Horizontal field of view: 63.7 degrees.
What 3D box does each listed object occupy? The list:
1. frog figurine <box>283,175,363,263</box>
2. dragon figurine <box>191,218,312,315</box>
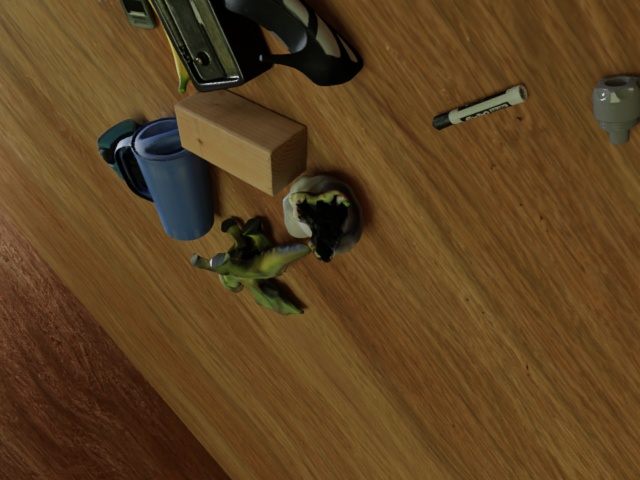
[{"bbox_3d":[0.003,-0.042,0.843,0.137,0.122,0.160,43,-179,-9],"label":"frog figurine"},{"bbox_3d":[-0.113,0.076,1.080,0.410,0.124,0.238,6,145,46],"label":"dragon figurine"}]
